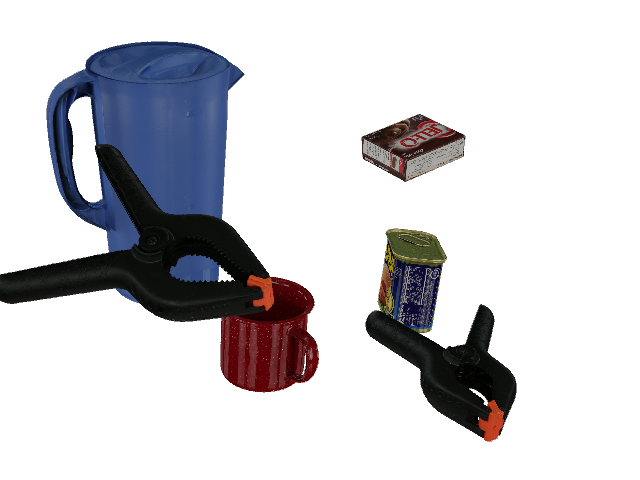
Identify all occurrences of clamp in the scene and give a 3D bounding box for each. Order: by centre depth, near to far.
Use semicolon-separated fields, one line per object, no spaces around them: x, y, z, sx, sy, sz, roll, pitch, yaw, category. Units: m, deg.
-0.130;0.001;0.834;0.210;0.164;0.036;13;-35;13;clamp
0.124;0.104;0.911;0.120;0.039;0.172;-12;36;-19;clamp

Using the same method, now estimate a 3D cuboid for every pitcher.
-0.163;-0.061;1.028;0.149;0.243;0.144;10;27;14;pitcher

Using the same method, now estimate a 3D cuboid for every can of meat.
0.096;0.043;1.149;0.057;0.084;0.102;6;17;-5;can of meat

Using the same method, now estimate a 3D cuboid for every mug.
-0.046;0.095;1.017;0.117;0.081;0.093;25;32;36;mug

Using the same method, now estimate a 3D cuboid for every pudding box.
0.125;-0.127;1.442;0.113;0.039;0.090;-26;39;-30;pudding box
